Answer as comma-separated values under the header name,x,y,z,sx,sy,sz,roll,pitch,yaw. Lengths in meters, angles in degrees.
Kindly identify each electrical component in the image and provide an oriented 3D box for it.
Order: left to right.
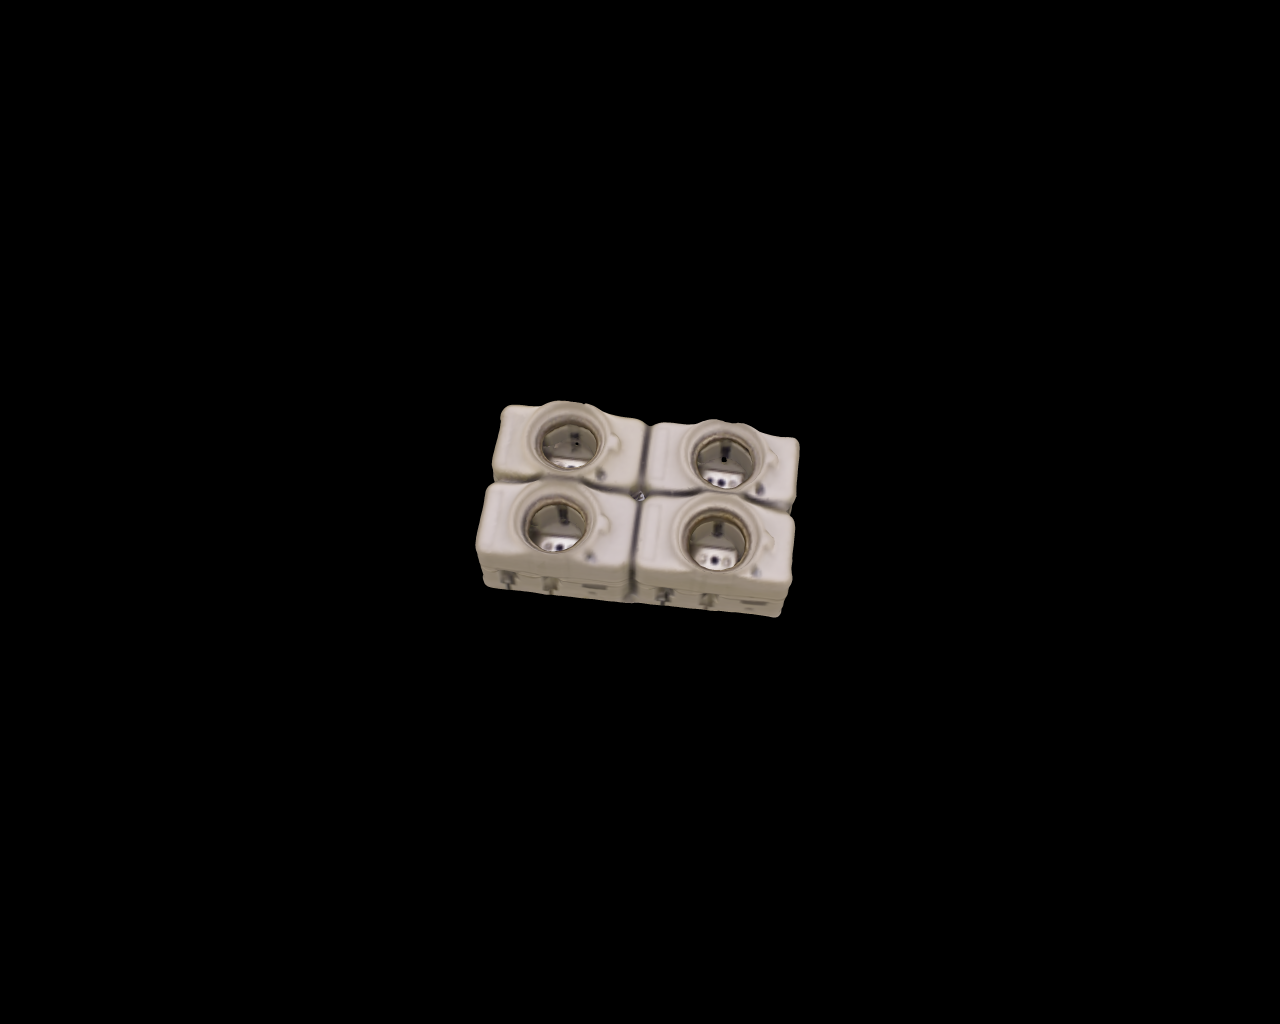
name,x,y,z,sx,sy,sz,roll,pitch,yaw
electrical component,0.001,-0.003,0.650,0.186,0.105,0.060,6,-27,3
